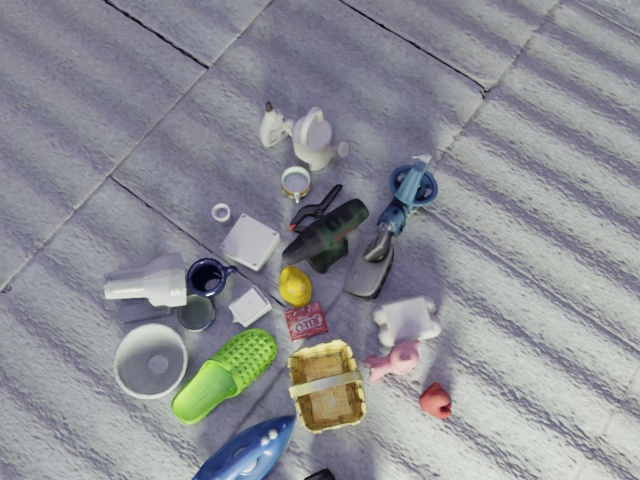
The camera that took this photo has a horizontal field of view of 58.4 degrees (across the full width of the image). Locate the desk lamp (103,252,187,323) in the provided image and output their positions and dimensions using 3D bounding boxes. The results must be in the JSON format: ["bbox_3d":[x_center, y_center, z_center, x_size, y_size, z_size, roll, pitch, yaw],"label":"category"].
[{"bbox_3d":[-0.381,0.110,1.280,0.203,0.213,0.118,-11,72,-3],"label":"desk lamp"}]

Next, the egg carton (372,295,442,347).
[{"bbox_3d":[0.201,0.186,1.331,0.150,0.069,0.107,-13,72,-4],"label":"egg carton"}]

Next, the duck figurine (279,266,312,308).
[{"bbox_3d":[-0.060,0.104,1.349,0.077,0.086,0.104,-22,73,-7],"label":"duck figurine"}]

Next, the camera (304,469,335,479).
[{"bbox_3d":[0.032,0.549,1.197,0.143,0.101,0.136,-22,73,-7],"label":"camera"}]

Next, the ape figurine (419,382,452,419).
[{"bbox_3d":[0.261,0.354,1.265,0.076,0.092,0.078,2,72,1],"label":"ape figurine"}]

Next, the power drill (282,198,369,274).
[{"bbox_3d":[0.012,0.005,1.317,0.230,0.208,0.075,-39,76,-12],"label":"power drill"}]

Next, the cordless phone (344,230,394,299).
[{"bbox_3d":[0.117,0.053,1.313,0.094,0.185,0.148,20,73,7],"label":"cordless phone"}]

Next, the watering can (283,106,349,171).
[{"bbox_3d":[-0.011,-0.255,1.409,0.172,0.194,0.101,8,72,3],"label":"watering can"}]

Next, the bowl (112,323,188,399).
[{"bbox_3d":[-0.376,0.277,1.299,0.167,0.075,0.167,0,72,0],"label":"bowl"}]

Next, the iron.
[{"bbox_3d":[-0.152,0.457,1.205,0.258,0.141,0.118,-41,76,-12],"label":"iron"}]

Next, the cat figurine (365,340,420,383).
[{"bbox_3d":[0.167,0.270,1.279,0.128,0.118,0.067,-18,73,-5],"label":"cat figurine"}]

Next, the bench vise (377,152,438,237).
[{"bbox_3d":[0.213,-0.103,1.346,0.121,0.220,0.207,16,73,6],"label":"bench vise"}]

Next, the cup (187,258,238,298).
[{"bbox_3d":[-0.246,0.093,1.348,0.118,0.095,0.091,-19,73,-6],"label":"cup"}]

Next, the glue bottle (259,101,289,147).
[{"bbox_3d":[-0.120,-0.297,1.434,0.078,0.173,0.037,-29,74,-9],"label":"glue bottle"}]
